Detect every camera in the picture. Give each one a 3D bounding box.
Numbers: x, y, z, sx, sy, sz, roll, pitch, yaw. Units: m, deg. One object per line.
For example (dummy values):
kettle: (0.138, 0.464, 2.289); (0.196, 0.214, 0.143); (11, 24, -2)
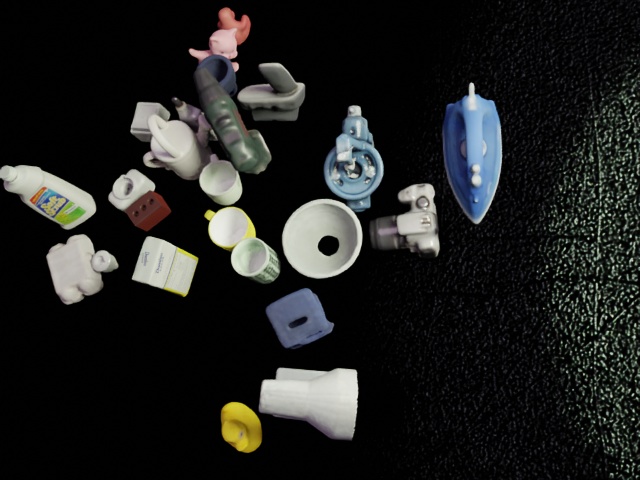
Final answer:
camera: (0.167, -0.035, 1.148); (0.136, 0.101, 0.143); (-7, 74, 12)

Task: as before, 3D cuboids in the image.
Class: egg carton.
egg carton: (-0.556, 0.066, 1.308); (0.107, 0.069, 0.150); (-27, 71, 5)

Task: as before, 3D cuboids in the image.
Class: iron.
iron: (0.304, -0.173, 1.130); (0.118, 0.142, 0.258); (-4, 75, 13)

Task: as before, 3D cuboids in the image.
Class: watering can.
watering can: (-0.313, -0.217, 1.260); (0.100, 0.194, 0.173); (41, 88, 20)

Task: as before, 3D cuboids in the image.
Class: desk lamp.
desk lamp: (-0.016, 0.292, 1.043); (0.203, 0.214, 0.118); (2, 76, 14)

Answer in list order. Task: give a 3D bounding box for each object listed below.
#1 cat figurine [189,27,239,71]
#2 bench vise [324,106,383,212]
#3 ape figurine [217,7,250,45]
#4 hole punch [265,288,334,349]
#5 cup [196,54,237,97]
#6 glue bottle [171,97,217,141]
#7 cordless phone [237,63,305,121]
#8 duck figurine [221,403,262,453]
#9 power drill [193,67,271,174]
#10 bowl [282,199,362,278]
cat figurine: (-0.244, -0.448, 1.346); (0.127, 0.118, 0.067); (-11, 73, 10)
bench vise: (0.052, -0.179, 1.150); (0.121, 0.220, 0.207); (-20, 72, 8)
ape figurine: (-0.213, -0.520, 1.371); (0.077, 0.092, 0.076); (10, 78, 16)
hole punch: (-0.040, 0.160, 1.150); (0.108, 0.091, 0.101); (-26, 71, 6)
cup: (-0.228, -0.357, 1.330); (0.091, 0.095, 0.117); (-15, 72, 9)
glue bottle: (-0.285, -0.274, 1.280); (0.078, 0.173, 0.037); (10, 78, 16)
cordless phone: (-0.119, -0.339, 1.251); (0.147, 0.185, 0.094); (-2, 75, 13)
duck figurine: (-0.166, 0.370, 1.126); (0.077, 0.086, 0.104); (-35, 70, 2)
power drill: (-0.183, -0.233, 1.226); (0.075, 0.209, 0.229); (-29, 71, 5)
bowl: (0.011, 0.004, 1.188); (0.167, 0.075, 0.167); (-3, 75, 13)
